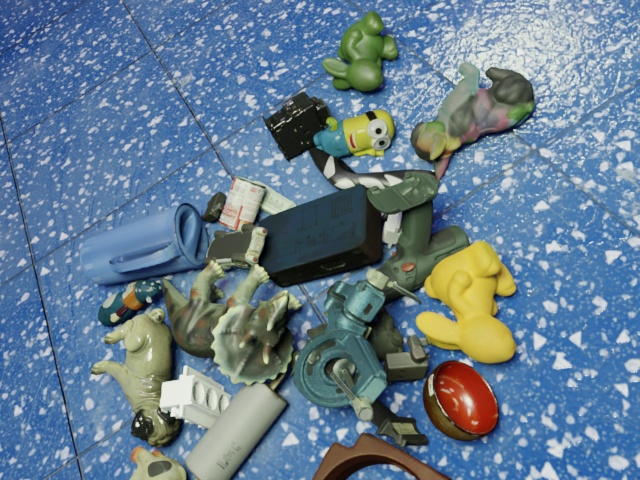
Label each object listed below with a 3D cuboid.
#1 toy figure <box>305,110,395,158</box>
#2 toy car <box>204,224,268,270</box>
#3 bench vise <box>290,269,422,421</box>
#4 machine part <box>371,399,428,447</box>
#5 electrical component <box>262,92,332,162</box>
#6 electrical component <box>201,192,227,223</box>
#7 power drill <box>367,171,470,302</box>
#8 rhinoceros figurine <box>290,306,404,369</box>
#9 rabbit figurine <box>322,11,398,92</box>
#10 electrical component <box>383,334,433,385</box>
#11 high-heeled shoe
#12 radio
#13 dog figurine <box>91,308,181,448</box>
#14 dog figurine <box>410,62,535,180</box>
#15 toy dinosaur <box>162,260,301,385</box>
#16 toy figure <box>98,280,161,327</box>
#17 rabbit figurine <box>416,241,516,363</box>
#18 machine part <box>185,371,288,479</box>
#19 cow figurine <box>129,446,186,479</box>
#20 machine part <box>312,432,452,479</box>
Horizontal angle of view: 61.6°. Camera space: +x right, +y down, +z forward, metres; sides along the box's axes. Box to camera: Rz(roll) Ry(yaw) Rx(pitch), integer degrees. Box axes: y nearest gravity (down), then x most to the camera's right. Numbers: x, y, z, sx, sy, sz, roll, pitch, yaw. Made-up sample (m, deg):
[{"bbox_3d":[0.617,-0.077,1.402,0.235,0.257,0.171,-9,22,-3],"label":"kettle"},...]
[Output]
[{"bbox_3d":[0.064,-0.217,1.107,0.180,0.082,0.089,-11,59,17],"label":"toy figure"},{"bbox_3d":[-0.158,0.017,1.010,0.202,0.056,0.073,-8,61,53],"label":"toy car"},{"bbox_3d":[0.048,0.154,0.743,0.223,0.128,0.241,-47,18,5],"label":"bench vise"},{"bbox_3d":[0.094,0.262,0.808,0.139,0.084,0.039,32,104,42],"label":"machine part"},{"bbox_3d":[-0.040,-0.243,1.140,0.134,0.114,0.058,-32,56,1],"label":"electrical component"},{"bbox_3d":[-0.220,-0.071,1.129,0.094,0.021,0.063,-23,43,54],"label":"electrical component"},{"bbox_3d":[0.132,0.006,0.867,0.232,0.207,0.086,-23,34,-8],"label":"power drill"},{"bbox_3d":[0.042,0.173,0.883,0.190,0.073,0.112,-13,67,10],"label":"rhinoceros figurine"},{"bbox_3d":[0.086,-0.395,1.183,0.159,0.121,0.170,-13,53,20],"label":"rabbit figurine"},{"bbox_3d":[0.136,0.185,0.823,0.078,0.102,0.045,-7,54,5],"label":"electrical component"},{"bbox_3d":[0.097,-0.140,1.032,0.145,0.086,0.249,-48,71,10],"label":"high-heeled shoe"},{"bbox_3d":[-0.002,-0.003,0.977,0.230,0.073,0.131,-18,55,25],"label":"radio"},{"bbox_3d":[-0.280,0.235,0.926,0.191,0.121,0.172,38,110,30],"label":"dog figurine"},{"bbox_3d":[0.280,-0.211,1.011,0.192,0.108,0.219,22,73,27],"label":"dog figurine"},{"bbox_3d":[-0.179,0.141,0.922,0.405,0.131,0.192,-5,38,37],"label":"toy dinosaur"},{"bbox_3d":[-0.372,0.119,1.048,0.154,0.057,0.064,-34,55,24],"label":"toy figure"},{"bbox_3d":[0.229,0.109,0.819,0.162,0.121,0.173,-22,56,12],"label":"rabbit figurine"},{"bbox_3d":[-0.132,0.304,0.856,0.079,0.079,0.243,31,73,32],"label":"machine part"},{"bbox_3d":[-0.272,0.434,0.827,0.127,0.085,0.195,10,63,32],"label":"cow figurine"},{"bbox_3d":[0.078,0.385,0.725,0.202,0.087,0.201,20,69,28],"label":"machine part"}]
